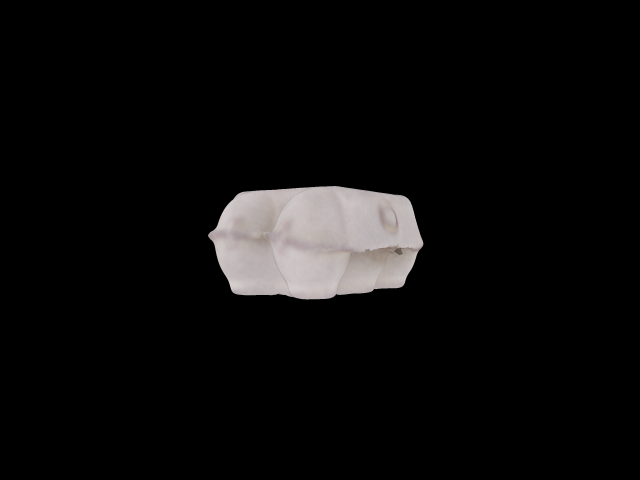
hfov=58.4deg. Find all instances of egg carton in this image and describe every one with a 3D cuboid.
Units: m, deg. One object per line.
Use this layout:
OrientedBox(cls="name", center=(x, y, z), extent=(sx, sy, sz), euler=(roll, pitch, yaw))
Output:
OrientedBox(cls="egg carton", center=(0.004, 0.001, 0.400), extent=(0.107, 0.069, 0.151), euler=(0, 0, 32))
